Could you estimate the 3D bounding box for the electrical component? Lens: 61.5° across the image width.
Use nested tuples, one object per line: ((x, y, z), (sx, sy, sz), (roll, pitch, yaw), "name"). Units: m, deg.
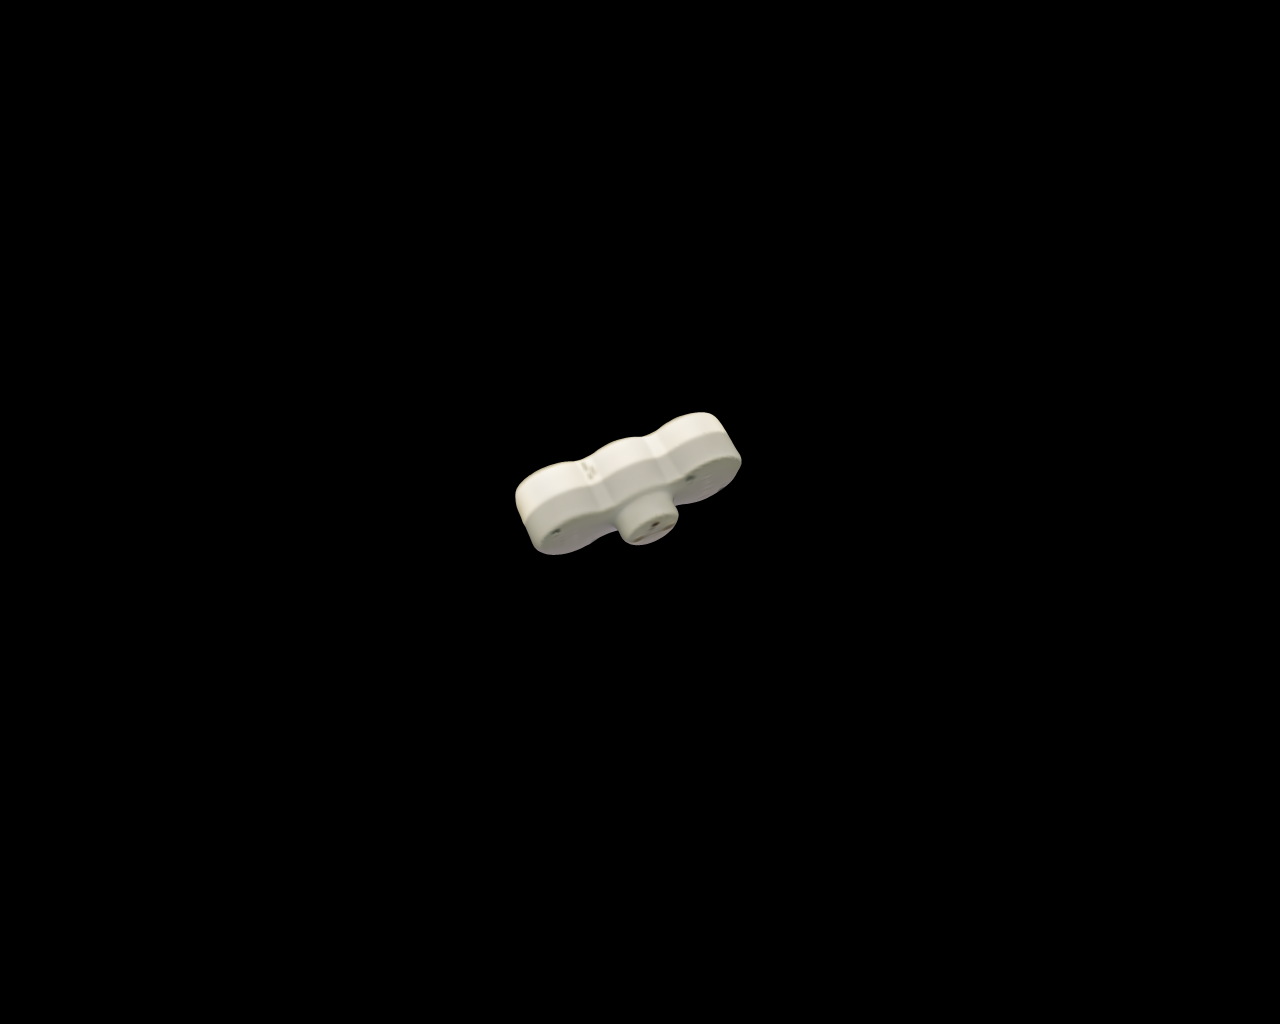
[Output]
((0.001, -0.003, 0.650), (0.138, 0.074, 0.052), (-22, -25, -10), "electrical component")
